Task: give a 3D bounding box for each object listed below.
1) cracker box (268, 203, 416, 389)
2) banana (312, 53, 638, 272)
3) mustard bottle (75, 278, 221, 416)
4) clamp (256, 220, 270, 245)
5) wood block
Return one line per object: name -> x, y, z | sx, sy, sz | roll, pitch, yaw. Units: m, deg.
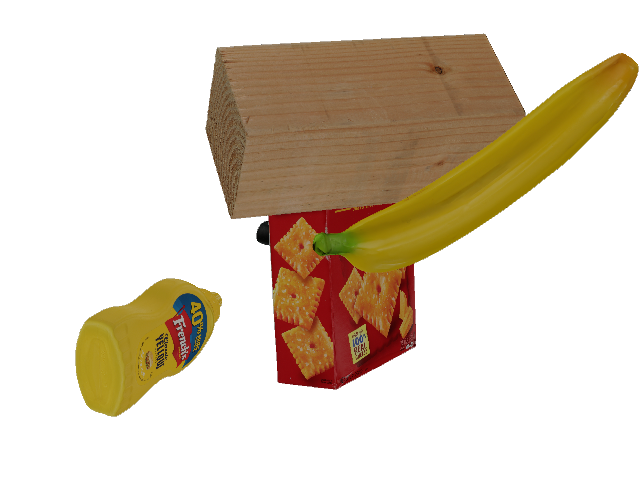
cracker box -> 0.025, 0.011, 0.972 | 0.072, 0.214, 0.163 | 3, 9, 31
banana -> 0.089, -0.033, 0.589 | 0.198, 0.037, 0.069 | -33, -12, 0
mustard bottle -> -0.155, 0.090, 1.038 | 0.058, 0.096, 0.191 | 11, 22, 26
clamp -> 0.014, -0.014, 1.183 | 0.210, 0.036, 0.164 | 15, 21, -8
wood block -> 0.029, -0.085, 0.778 | 0.205, 0.091, 0.090 | -6, -36, -17
